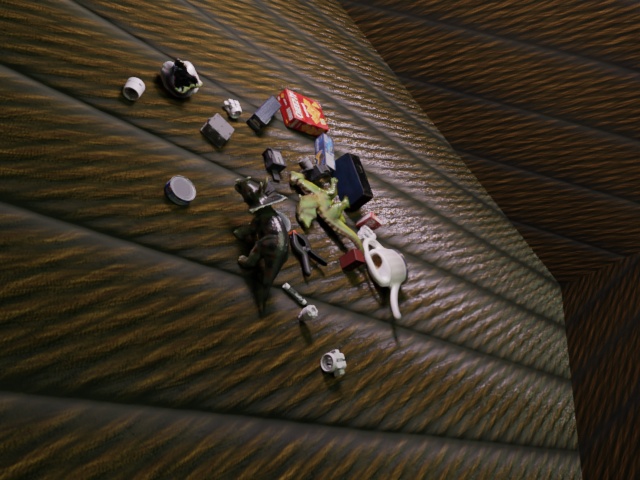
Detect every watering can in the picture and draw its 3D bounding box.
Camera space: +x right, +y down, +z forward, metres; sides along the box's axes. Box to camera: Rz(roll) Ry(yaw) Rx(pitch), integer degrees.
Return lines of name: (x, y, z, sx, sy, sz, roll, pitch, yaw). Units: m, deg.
watering can: (0.275, 0.146, 2.037, 0.224, 0.102, 0.352, 2, 60, -52)

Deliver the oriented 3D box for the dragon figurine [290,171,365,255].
dragon figurine: (0.006, -0.098, 1.953, 0.245, 0.120, 0.414, -17, 72, -38)

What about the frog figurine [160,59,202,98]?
frog figurine: (-0.474, -0.549, 1.740, 0.136, 0.122, 0.161, 23, 9, -29)
